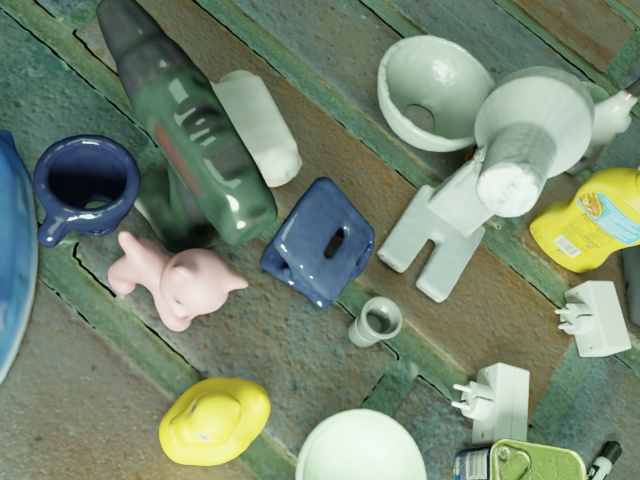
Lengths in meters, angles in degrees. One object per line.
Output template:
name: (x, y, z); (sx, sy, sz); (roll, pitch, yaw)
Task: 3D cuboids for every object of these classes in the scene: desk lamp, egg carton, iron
desk lamp: (0.185, -0.061, 0.624); (0.118, 0.213, 0.203); (36, 62, 1)
egg carton: (-0.092, -0.120, 0.647); (0.107, 0.069, 0.150); (-23, 75, -24)
iron: (-0.310, -0.001, 0.488); (0.119, 0.141, 0.258); (-10, 70, -21)

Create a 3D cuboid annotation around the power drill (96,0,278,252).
power drill: (-0.132, -0.079, 0.538); (0.076, 0.208, 0.229); (-35, 80, -26)

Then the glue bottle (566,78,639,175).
glue bottle: (0.360, -0.153, 0.741); (0.078, 0.173, 0.037); (39, 62, 3)

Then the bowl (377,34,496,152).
bowl: (0.142, -0.176, 0.740); (0.168, 0.074, 0.167); (7, 65, -14)

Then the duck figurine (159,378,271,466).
duck figurine: (-0.091, 0.159, 0.515); (0.105, 0.086, 0.077); (-18, 73, -23)

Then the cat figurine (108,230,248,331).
cat figurine: (-0.136, 0.032, 0.539); (0.128, 0.117, 0.067); (33, 62, -1)

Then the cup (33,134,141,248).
cup: (-0.226, -0.031, 0.552); (0.092, 0.095, 0.118); (25, 62, -5)

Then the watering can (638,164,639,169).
watering can: (0.525, -0.094, 0.753); (0.173, 0.194, 0.101); (17, 63, -9)

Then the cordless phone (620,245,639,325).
cordless phone: (0.464, 0.032, 0.684); (0.094, 0.185, 0.147); (6, 65, -14)

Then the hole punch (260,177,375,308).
hole punch: (0.006, 0.002, 0.611); (0.101, 0.091, 0.109); (34, 62, 0)
